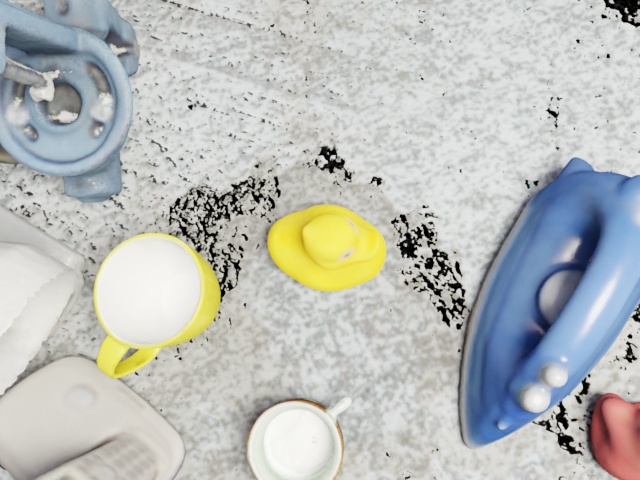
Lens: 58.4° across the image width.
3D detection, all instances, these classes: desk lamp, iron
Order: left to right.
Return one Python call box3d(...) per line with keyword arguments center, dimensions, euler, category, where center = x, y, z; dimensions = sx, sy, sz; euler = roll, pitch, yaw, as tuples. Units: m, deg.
box3d(center=(-0.268, 0.035, 0.429), dimensions=(0.203, 0.213, 0.118), euler=(30, 83, 9), category="desk lamp")
box3d(center=(0.187, 0.054, 0.432), dimensions=(0.118, 0.141, 0.258), euler=(30, 83, 9), category="iron")

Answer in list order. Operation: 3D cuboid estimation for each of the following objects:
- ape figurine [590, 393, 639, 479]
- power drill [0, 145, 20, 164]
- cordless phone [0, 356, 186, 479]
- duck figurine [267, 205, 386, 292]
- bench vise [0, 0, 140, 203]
box3d(center=(0.251, 0.151, 0.435), dimensions=(0.076, 0.092, 0.077), euler=(-43, 80, -4), category="ape figurine")
box3d(center=(-0.307, -0.138, 0.465), dimensions=(0.075, 0.208, 0.230), euler=(2, 80, 5), category="power drill")
box3d(center=(-0.192, 0.157, 0.417), dimensions=(0.147, 0.185, 0.094), euler=(34, 84, 9), category="cordless phone")
box3d(center=(0.004, 0.002, 0.482), dimensions=(0.104, 0.086, 0.077), euler=(8, 81, 5), category="duck figurine")
box3d(center=(-0.225, -0.150, 0.456), dimensions=(0.121, 0.220, 0.207), euler=(-20, 79, 0), category="bench vise")
